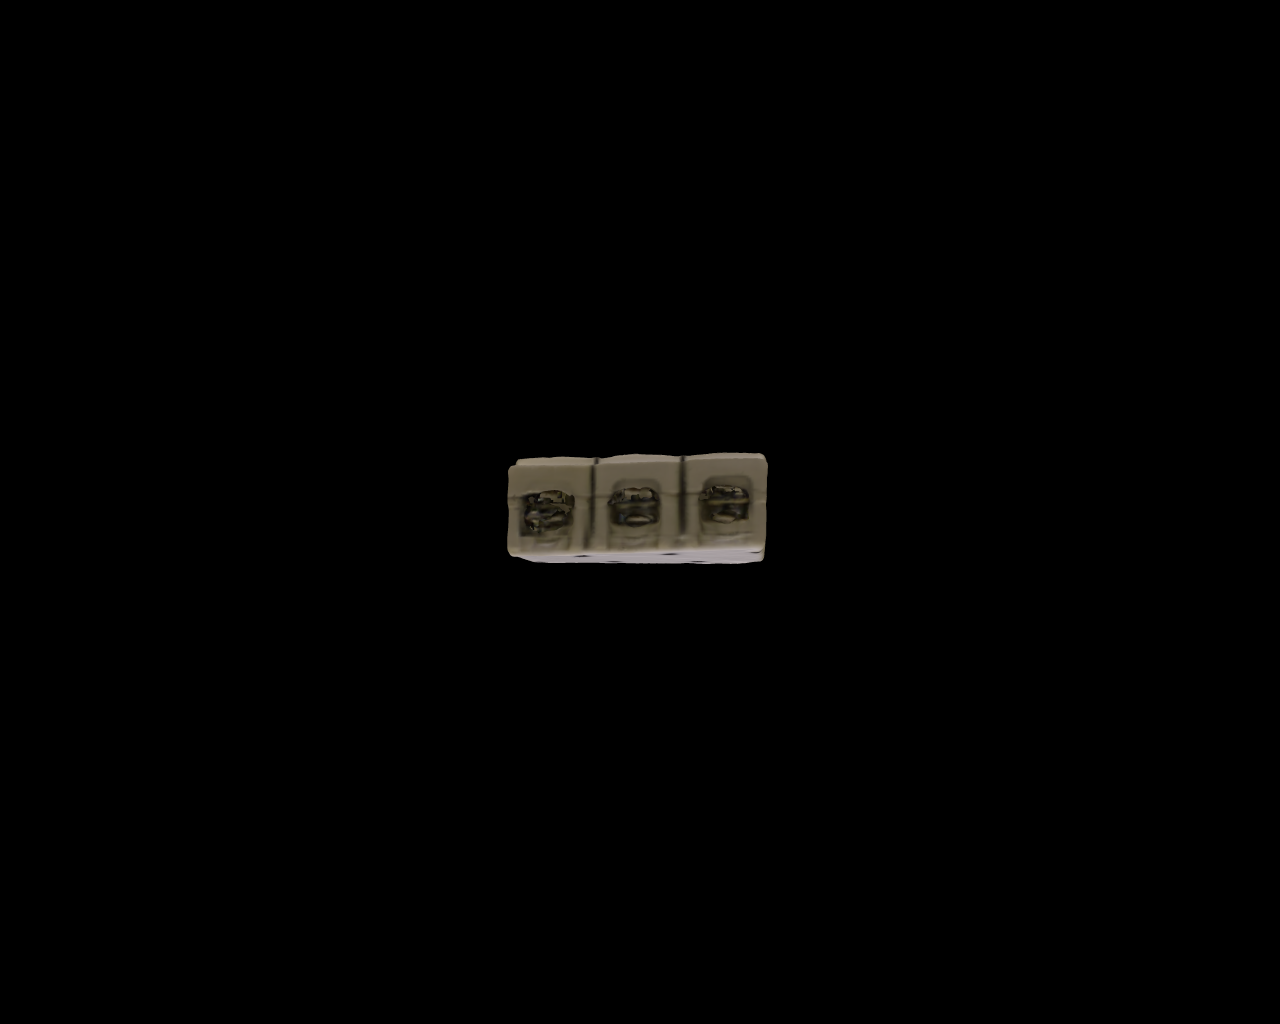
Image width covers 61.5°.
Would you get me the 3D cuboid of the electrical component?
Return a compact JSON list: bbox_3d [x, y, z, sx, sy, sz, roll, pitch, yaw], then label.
[{"bbox_3d":[0.001,-0.003,0.650,0.150,0.061,0.089,-1,-7,5],"label":"electrical component"}]
